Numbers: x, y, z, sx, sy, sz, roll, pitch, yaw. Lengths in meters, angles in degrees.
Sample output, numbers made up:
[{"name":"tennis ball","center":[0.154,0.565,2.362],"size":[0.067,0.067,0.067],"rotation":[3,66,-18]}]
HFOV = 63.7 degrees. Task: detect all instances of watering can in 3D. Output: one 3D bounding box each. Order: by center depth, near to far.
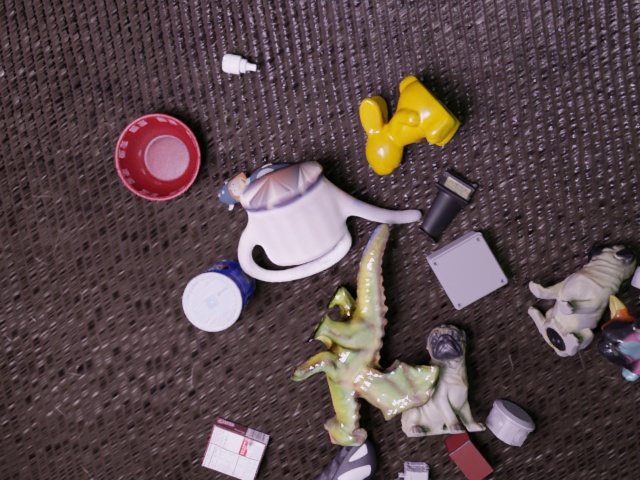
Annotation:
[{"name":"watering can","center":[0.003,-0.047,0.932],"size":[0.348,0.106,0.220],"rotation":[-24,124,-1]}]

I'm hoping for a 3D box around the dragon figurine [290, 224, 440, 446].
[{"name":"dragon figurine","center":[0.102,0.200,0.930],"size":[0.243,0.123,0.407],"rotation":[32,101,7]}]
